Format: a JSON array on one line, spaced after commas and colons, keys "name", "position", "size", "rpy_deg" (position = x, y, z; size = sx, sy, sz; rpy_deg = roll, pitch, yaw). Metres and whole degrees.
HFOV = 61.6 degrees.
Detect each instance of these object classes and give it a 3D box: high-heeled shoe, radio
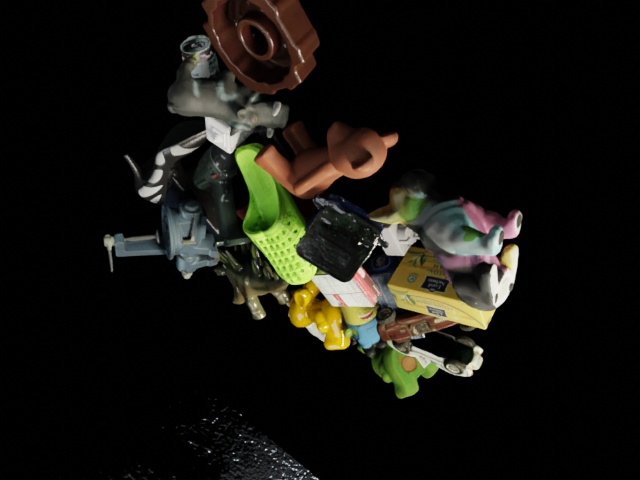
[{"name": "high-heeled shoe", "position": [-0.283, -0.149, 1.094], "size": [0.249, 0.086, 0.145], "rpy_deg": [-14, 134, 19]}, {"name": "radio", "position": [-0.306, -0.100, 1.256], "size": [0.131, 0.073, 0.229], "rpy_deg": [0, 135, 46]}]

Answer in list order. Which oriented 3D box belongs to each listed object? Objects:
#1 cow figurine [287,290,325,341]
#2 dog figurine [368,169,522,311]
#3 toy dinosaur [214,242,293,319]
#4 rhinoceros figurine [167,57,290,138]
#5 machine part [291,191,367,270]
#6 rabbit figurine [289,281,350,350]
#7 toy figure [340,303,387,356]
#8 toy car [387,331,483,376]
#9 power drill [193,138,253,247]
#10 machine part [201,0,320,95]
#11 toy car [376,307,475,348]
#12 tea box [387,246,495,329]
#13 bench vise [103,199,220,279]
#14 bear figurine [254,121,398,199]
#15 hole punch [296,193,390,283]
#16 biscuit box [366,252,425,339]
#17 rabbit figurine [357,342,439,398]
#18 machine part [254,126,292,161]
[{"name": "cow figurine", "position": [-0.023, 0.192, 1.364], "size": [0.167, 0.068, 0.098], "rpy_deg": [41, 156, -3]}, {"name": "dog figurine", "position": [0.183, -0.005, 0.815], "size": [0.219, 0.108, 0.191], "rpy_deg": [20, 127, 37]}, {"name": "toy dinosaur", "position": [-0.162, 0.085, 1.274], "size": [0.472, 0.105, 0.198], "rpy_deg": [6, 130, 56]}, {"name": "rhinoceros figurine", "position": [-0.142, -0.220, 0.850], "size": [0.190, 0.112, 0.073], "rpy_deg": [8, 144, -16]}, {"name": "machine part", "position": [-0.002, -0.003, 1.046], "size": [0.202, 0.087, 0.200], "rpy_deg": [25, 148, 18]}, {"name": "rabbit figurine", "position": [-0.006, 0.166, 1.238], "size": [0.173, 0.122, 0.162], "rpy_deg": [-2, 121, 38]}, {"name": "toy figure", "position": [0.083, 0.156, 1.145], "size": [0.089, 0.082, 0.180], "rpy_deg": [-1, 117, 40]}, {"name": "toy car", "position": [0.234, 0.218, 1.107], "size": [0.202, 0.073, 0.056], "rpy_deg": [18, 146, 29]}, {"name": "power drill", "position": [-0.183, -0.090, 1.057], "size": [0.232, 0.086, 0.207], "rpy_deg": [-8, 100, 59]}, {"name": "machine part", "position": [-0.084, -0.292, 0.763], "size": [0.179, 0.056, 0.179], "rpy_deg": [28, 150, 18]}, {"name": "toy car", "position": [0.202, 0.150, 1.001], "size": [0.202, 0.053, 0.089], "rpy_deg": [-17, 124, 21]}, {"name": "tea box", "position": [0.214, 0.077, 0.913], "size": [0.170, 0.098, 0.068], "rpy_deg": [10, 141, 37]}, {"name": "bench vise", "position": [-0.343, 0.006, 1.175], "size": [0.223, 0.241, 0.129], "rpy_deg": [117, 140, -52]}, {"name": "bear figurine", "position": [0.010, -0.135, 0.818], "size": [0.132, 0.120, 0.196], "rpy_deg": [49, 147, -12]}, {"name": "hole punch", "position": [0.034, -0.011, 0.883], "size": [0.142, 0.092, 0.115], "rpy_deg": [34, 114, -4]}, {"name": "biscuit box", "position": [0.150, 0.111, 1.048], "size": [0.063, 0.059, 0.202], "rpy_deg": [-11, 130, 22]}, {"name": "rabbit figurine", "position": [0.159, 0.280, 1.234], "size": [0.159, 0.121, 0.170], "rpy_deg": [45, 156, -1]}, {"name": "machine part", "position": [-0.074, -0.156, 0.960], "size": [0.084, 0.039, 0.138], "rpy_deg": [18, 147, 40]}]
